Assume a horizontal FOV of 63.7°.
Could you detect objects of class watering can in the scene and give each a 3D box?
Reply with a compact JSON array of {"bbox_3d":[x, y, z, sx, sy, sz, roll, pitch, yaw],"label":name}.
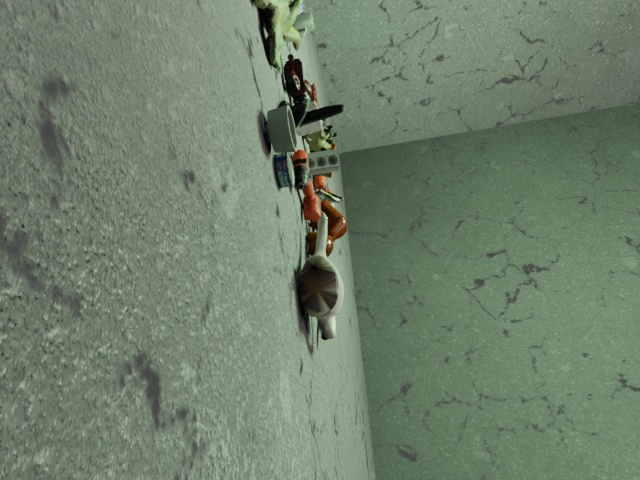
[{"bbox_3d":[0.004,0.087,1.372,0.222,0.104,0.352,55,29,-75],"label":"watering can"}]

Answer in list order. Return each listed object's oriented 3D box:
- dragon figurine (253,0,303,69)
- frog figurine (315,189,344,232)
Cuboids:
[{"bbox_3d":[-0.117,-0.588,1.432,0.403,0.122,0.247,63,36,-65],"label":"dragon figurine"},{"bbox_3d":[0.005,-0.091,1.803,0.158,0.122,0.139,-63,-170,9],"label":"frog figurine"}]
